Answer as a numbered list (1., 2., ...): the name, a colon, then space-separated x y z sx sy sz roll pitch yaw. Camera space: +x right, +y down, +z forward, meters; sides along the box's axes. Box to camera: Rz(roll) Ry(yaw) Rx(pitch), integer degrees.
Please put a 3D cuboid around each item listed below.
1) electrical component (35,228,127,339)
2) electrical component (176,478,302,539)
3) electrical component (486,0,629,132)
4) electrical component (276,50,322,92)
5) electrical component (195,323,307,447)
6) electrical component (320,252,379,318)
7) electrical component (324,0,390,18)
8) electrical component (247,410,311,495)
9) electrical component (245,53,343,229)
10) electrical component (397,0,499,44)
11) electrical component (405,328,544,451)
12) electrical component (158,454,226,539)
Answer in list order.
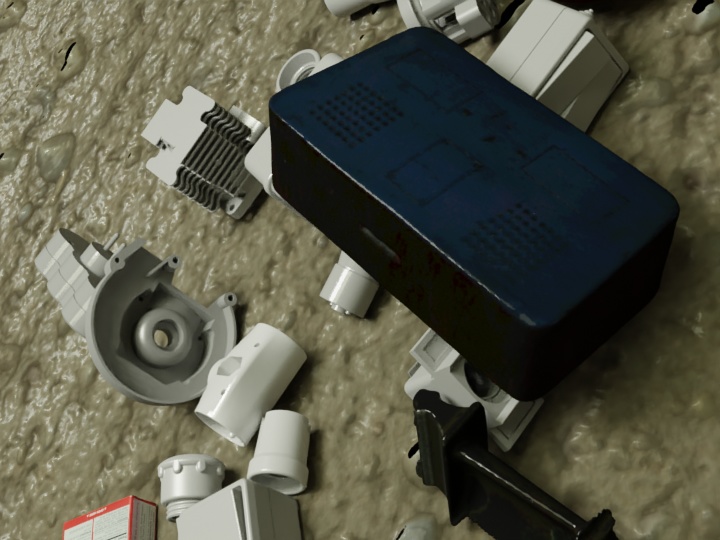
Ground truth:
1. electrical component: -0.232 0.000 0.947 0.073 0.052 0.138 -50 43 5
2. electrical component: -0.076 0.191 0.687 0.062 0.061 0.096 -32 48 23
3. electrical component: 0.129 -0.128 0.701 0.096 0.062 0.061 -53 43 2
4. electrical component: -0.032 -0.142 0.855 0.045 0.055 0.045 -21 53 31
5. electrical component: -0.085 0.081 0.771 0.077 0.043 0.079 -55 22 -19
6. electrical component: 0.000 0.000 0.752 0.044 0.044 0.065 26 88 47
7. electrical component: 0.006 -0.237 0.891 0.065 0.044 0.044 -5 62 34
8. electrical component: -0.053 0.123 0.725 0.040 0.040 0.046 -17 50 33
9. electrical component: -0.019 -0.092 0.797 0.113 0.078 0.057 -51 40 4
10. electrical component: 0.065 -0.200 0.805 0.057 0.058 0.078 -24 51 26
11. electrical component: 0.063 0.066 0.633 0.042 0.081 0.064 -47 7 -32
12. electrical component: -0.118 0.163 0.755 0.048 0.048 0.062 -20 61 32
